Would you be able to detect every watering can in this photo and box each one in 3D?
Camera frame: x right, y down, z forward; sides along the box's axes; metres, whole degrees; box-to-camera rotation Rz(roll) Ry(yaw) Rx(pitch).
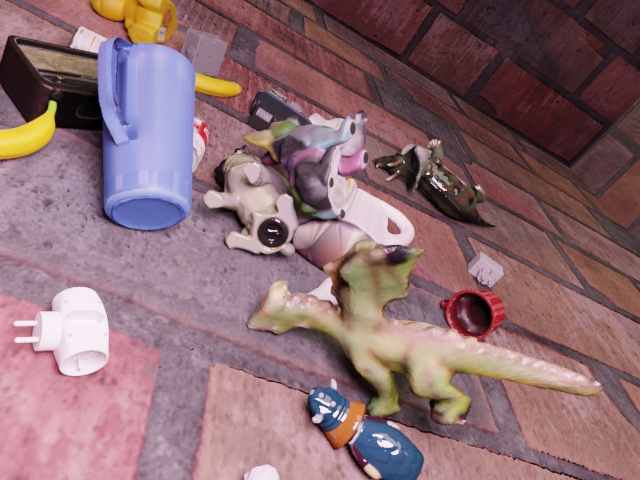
[{"bbox_3d":[0.003,-0.046,0.923,0.348,0.102,0.229,19,33,0],"label":"watering can"}]

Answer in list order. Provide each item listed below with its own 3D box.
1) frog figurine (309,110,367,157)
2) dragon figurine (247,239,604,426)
[{"bbox_3d":[0.027,-0.252,1.254,0.160,0.120,0.139,-17,27,-17],"label":"frog figurine"},{"bbox_3d":[0.103,0.101,0.618,0.125,0.409,0.238,-70,144,-45],"label":"dragon figurine"}]
